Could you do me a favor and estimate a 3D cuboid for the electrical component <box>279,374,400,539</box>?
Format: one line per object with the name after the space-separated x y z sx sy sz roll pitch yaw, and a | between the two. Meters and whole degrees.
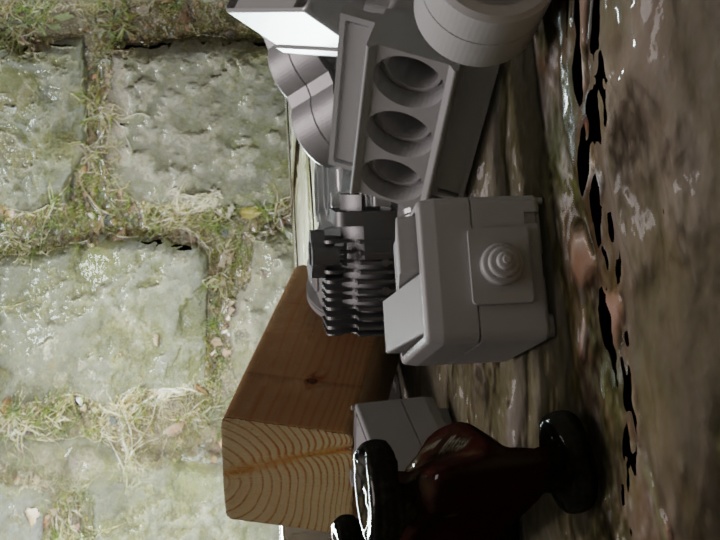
-0.016 0.154 0.882 0.186 0.105 0.060 -99 9 -46 | electrical component

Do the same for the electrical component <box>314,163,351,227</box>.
-0.003 -0.070 0.890 0.186 0.060 0.105 98 168 -60 | electrical component

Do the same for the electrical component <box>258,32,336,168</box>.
-0.017 -0.144 0.708 0.052 0.074 0.138 -8 -106 -58 | electrical component

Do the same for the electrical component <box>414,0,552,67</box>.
0.045 -0.148 0.449 0.073 0.052 0.138 108 158 -74 | electrical component

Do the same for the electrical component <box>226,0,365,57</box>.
-0.013 -0.181 0.619 0.109 0.056 0.108 21 84 57 | electrical component

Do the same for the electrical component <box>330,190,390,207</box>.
0.009 -0.052 0.777 0.035 0.061 0.035 177 90 -84 | electrical component

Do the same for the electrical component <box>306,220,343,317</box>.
0.000 0.000 0.785 0.080 0.080 0.051 -100 7 -53 | electrical component

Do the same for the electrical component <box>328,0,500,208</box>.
0.029 -0.092 0.562 0.121 0.079 0.063 98 -170 -60 | electrical component

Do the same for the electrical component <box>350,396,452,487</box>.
0.033 0.128 0.651 0.096 0.061 0.061 -116 24 -60 | electrical component

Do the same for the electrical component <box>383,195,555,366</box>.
0.044 0.006 0.470 0.096 0.061 0.061 115 152 -77 | electrical component

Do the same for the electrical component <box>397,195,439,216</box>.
0.041 -0.015 0.622 0.035 0.035 0.061 119 145 -78 | electrical component
